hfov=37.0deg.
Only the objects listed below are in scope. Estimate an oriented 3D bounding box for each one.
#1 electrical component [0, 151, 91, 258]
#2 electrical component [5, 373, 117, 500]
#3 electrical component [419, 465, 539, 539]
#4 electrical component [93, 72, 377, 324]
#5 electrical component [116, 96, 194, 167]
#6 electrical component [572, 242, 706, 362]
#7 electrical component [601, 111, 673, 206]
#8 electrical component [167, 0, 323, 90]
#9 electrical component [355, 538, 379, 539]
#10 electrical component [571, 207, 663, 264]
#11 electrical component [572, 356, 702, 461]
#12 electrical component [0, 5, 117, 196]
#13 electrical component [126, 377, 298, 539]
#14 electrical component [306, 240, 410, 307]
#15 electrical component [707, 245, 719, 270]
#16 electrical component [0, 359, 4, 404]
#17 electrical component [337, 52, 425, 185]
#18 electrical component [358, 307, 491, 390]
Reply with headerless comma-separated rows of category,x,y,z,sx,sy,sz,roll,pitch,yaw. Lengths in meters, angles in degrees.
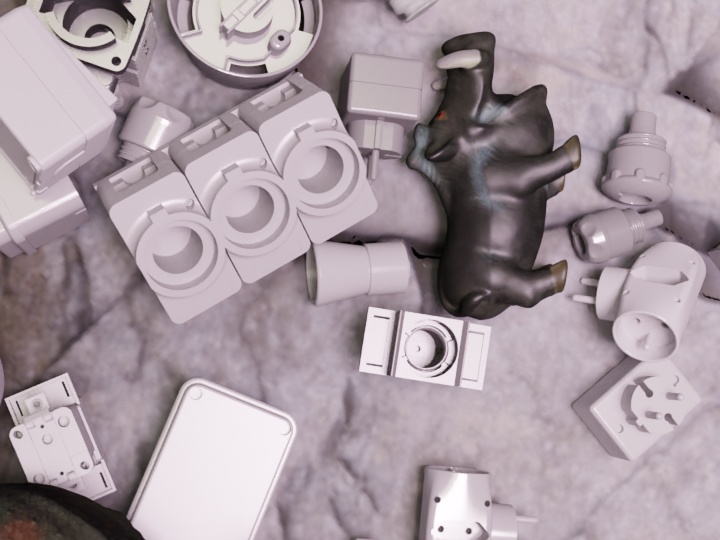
electrical component,-0.221,-0.069,0.666,0.057,0.078,0.113,-29,90,-12
electrical component,-0.187,0.109,0.664,0.042,0.064,0.081,-24,89,-8
electrical component,0.078,0.171,0.706,0.079,0.043,0.077,6,85,-8
electrical component,-0.075,-0.045,0.674,0.150,0.062,0.089,-30,120,-9
electrical component,-0.137,-0.077,0.696,0.043,0.043,0.062,24,84,-5
electrical component,0.184,0.018,0.725,0.079,0.043,0.077,8,41,28
electrical component,0.193,-0.078,0.742,0.048,0.048,0.062,10,78,-7
electrical component,-0.075,-0.167,0.701,0.099,0.064,0.099,1,85,-8
electrical component,-0.018,0.205,0.690,0.055,0.048,0.066,8,85,-14
electrical component,0.179,-0.027,0.740,0.061,0.035,0.035,-18,88,-11
electrical component,0.190,0.089,0.711,0.066,0.077,0.047,-39,91,-9
electrical component,-0.187,-0.101,0.605,0.061,0.062,0.096,-40,94,-21
electrical component,-0.094,0.131,0.678,0.078,0.057,0.113,23,83,-5
electrical component,0.000,0.000,0.711,0.065,0.044,0.044,-4,86,-13
electrical component,0.333,0.041,0.720,0.060,0.105,0.186,-37,91,-9
electrical component,-0.268,0.071,0.655,0.099,0.064,0.099,1,85,-8
electrical component,0.011,-0.095,0.706,0.047,0.066,0.076,6,85,-7
electrical component,0.040,0.051,0.700,0.081,0.064,0.042,10,85,-6
